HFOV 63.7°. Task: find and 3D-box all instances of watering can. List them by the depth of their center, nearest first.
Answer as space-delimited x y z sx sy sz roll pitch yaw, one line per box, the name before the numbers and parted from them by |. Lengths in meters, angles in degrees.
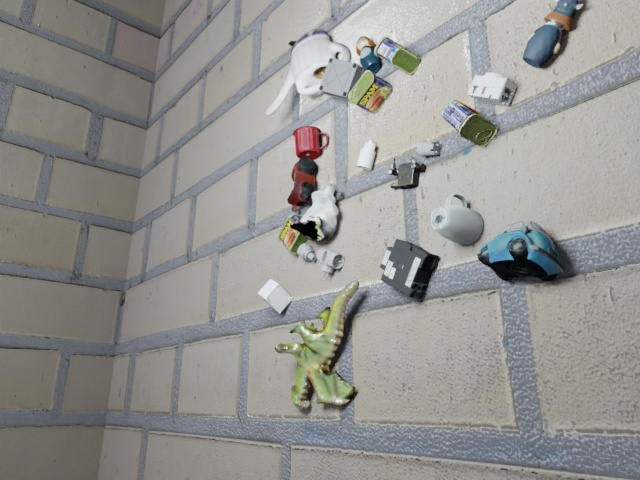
watering can | -0.056 -0.571 1.734 0.345 0.103 0.229 -23 60 24

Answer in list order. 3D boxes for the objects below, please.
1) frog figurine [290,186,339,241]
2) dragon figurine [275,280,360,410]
frog figurine | 0.005 -0.077 1.528 0.135 0.122 0.163 -37 14 49
dragon figurine | 0.023 0.313 1.363 0.403 0.122 0.246 -48 62 33
